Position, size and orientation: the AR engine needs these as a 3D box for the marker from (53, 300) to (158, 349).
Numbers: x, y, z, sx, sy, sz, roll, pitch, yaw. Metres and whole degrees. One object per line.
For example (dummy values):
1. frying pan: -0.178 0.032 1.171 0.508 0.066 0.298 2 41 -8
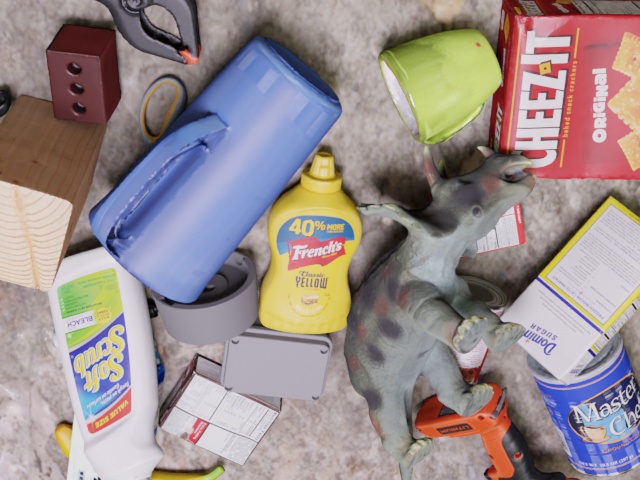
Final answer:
1. marker: -0.228 0.090 1.145 0.121 0.020 0.020 -18 115 7

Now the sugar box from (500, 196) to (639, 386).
1. sugar box: 0.274 0.052 1.085 0.176 0.093 0.048 -49 150 7

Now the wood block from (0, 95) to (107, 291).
1. wood block: -0.260 -0.049 0.973 0.090 0.206 0.091 16 114 -10

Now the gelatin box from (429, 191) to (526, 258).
1. gelatin box: 0.162 -0.024 1.099 0.089 0.030 0.073 -12 117 4

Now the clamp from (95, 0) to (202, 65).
1. clamp: -0.179 -0.226 0.984 0.120 0.039 0.171 -21 118 24

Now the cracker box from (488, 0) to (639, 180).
1. cracker box: 0.278 -0.143 1.023 0.213 0.072 0.164 0 116 -2

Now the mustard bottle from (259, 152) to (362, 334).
1. mustard bottle: -0.007 0.002 1.089 0.096 0.058 0.192 4 115 -8

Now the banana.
1. banana: -0.213 0.264 1.224 0.197 0.037 0.070 16 97 -11

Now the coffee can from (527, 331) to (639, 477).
1. coffee can: 0.296 0.171 1.158 0.103 0.103 0.140 -23 115 8

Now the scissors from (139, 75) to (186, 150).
1. scissors: -0.153 -0.067 1.074 0.096 0.016 0.202 11 115 -8

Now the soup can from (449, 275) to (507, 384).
1. soup can: 0.152 0.097 1.137 0.068 0.068 0.102 13 114 -8

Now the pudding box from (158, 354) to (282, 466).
1. pudding box: -0.111 0.191 1.188 0.113 0.039 0.090 27 113 -16

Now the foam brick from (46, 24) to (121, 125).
1. foam brick: -0.220 -0.154 0.996 0.053 0.051 0.078 7 132 5

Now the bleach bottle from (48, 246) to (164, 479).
1. bleach bottle: -0.202 0.135 1.069 0.102 0.068 0.251 -17 79 6

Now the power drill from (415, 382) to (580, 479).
1. power drill: 0.187 0.255 1.204 0.185 0.057 0.187 -23 112 36

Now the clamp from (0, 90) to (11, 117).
1. clamp: -0.402 -0.093 1.025 0.164 0.036 0.210 13 130 -27

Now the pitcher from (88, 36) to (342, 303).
1. pitcher: -0.098 -0.069 0.990 0.145 0.149 0.243 36 105 -23
